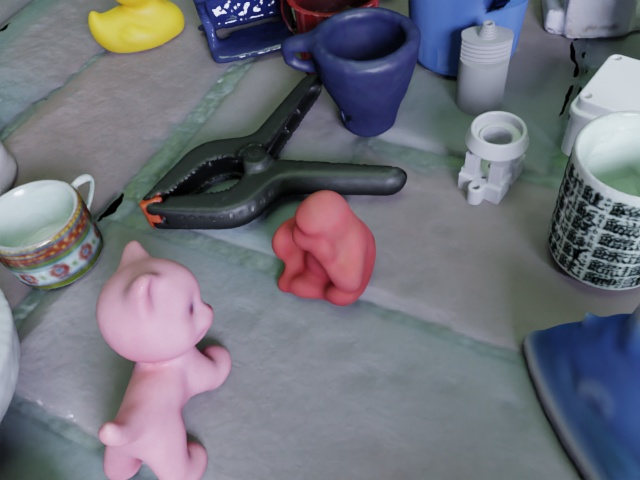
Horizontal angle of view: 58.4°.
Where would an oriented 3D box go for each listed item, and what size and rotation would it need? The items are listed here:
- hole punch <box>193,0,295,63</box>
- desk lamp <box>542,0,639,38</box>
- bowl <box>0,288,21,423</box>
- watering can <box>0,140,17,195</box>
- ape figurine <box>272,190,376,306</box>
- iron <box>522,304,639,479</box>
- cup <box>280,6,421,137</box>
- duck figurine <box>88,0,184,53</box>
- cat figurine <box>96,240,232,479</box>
[{"bbox_3d":[-0.084,-0.257,0.613,0.108,0.091,0.101,-15,51,-5],"label":"hole punch"},{"bbox_3d":[0.269,-0.295,0.520,0.117,0.214,0.203,3,52,10],"label":"desk lamp"},{"bbox_3d":[-0.262,0.100,0.361,0.167,0.075,0.167,-3,51,5],"label":"bowl"},{"bbox_3d":[-0.347,-0.115,0.466,0.101,0.194,0.172,-30,54,-16],"label":"watering can"},{"bbox_3d":[0.004,0.001,0.395,0.076,0.092,0.077,-26,53,-13],"label":"ape figurine"},{"bbox_3d":[0.207,0.099,0.260,0.119,0.142,0.257,-35,55,-19],"label":"iron"},{"bbox_3d":[0.028,-0.139,0.502,0.117,0.095,0.091,2,52,9],"label":"cup"},{"bbox_3d":[-0.212,-0.266,0.640,0.104,0.086,0.077,-21,52,-9],"label":"duck figurine"},{"bbox_3d":[-0.101,0.067,0.339,0.067,0.118,0.128,1,52,8],"label":"cat figurine"}]
